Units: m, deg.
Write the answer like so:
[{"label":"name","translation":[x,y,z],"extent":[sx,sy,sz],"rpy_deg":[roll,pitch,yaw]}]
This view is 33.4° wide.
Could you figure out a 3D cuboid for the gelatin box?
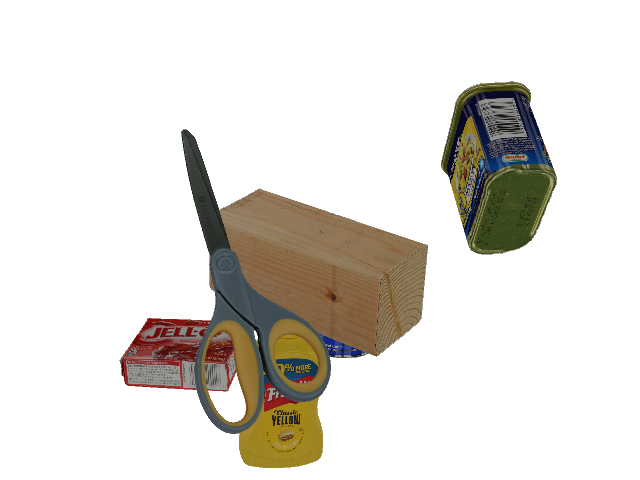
[{"label":"gelatin box","translation":[-0.111,0.092,0.878],"extent":[0.089,0.030,0.073],"rpy_deg":[2,22,9]}]

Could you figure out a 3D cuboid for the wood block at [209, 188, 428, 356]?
[{"label":"wood block","translation":[-0.006,0.028,1.077],"extent":[0.206,0.091,0.090],"rpy_deg":[20,33,30]}]

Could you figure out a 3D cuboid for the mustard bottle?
[{"label":"mustard bottle","translation":[-0.042,0.162,1.217],"extent":[0.096,0.192,0.058],"rpy_deg":[0,17,-12]}]

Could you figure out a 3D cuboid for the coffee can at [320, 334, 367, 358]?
[{"label":"coffee can","translation":[0.034,0.081,1.514],"extent":[0.103,0.140,0.103],"rpy_deg":[0,21,0]}]

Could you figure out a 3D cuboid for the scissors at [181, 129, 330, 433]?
[{"label":"scissors","translation":[-0.043,0.024,0.695],"extent":[0.096,0.202,0.016],"rpy_deg":[2,-16,-12]}]

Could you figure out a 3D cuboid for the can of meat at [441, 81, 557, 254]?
[{"label":"can of meat","translation":[0.131,-0.051,0.788],"extent":[0.057,0.084,0.102],"rpy_deg":[-4,-37,-8]}]
